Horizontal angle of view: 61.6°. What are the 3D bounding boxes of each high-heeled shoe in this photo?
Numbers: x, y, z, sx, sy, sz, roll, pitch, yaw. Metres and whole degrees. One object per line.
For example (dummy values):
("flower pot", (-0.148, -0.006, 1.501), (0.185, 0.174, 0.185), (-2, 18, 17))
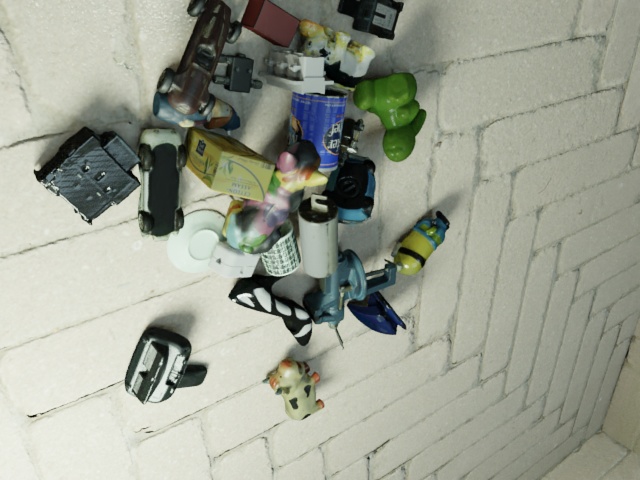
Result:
("high-heeled shoe", (-0.104, 0.169, 1.166), (0.145, 0.086, 0.248), (-27, 123, -20))

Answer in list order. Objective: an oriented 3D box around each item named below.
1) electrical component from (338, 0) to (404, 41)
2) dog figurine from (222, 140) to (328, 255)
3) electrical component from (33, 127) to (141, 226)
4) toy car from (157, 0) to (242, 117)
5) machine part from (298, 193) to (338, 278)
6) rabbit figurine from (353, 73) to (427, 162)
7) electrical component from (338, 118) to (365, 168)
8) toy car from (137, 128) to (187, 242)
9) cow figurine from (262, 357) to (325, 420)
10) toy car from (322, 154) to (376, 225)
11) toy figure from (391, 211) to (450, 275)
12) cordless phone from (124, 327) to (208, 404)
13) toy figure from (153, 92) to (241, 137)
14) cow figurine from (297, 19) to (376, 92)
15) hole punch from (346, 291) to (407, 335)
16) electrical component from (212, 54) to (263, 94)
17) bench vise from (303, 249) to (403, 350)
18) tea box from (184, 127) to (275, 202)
("electrical component", (0.095, -0.428, 1.011), (0.119, 0.048, 0.074), (5, 110, -41))
("dog figurine", (-0.075, -0.077, 0.939), (0.108, 0.219, 0.191), (32, 65, -16))
("electrical component", (-0.352, -0.106, 0.837), (0.134, 0.058, 0.114), (-45, 134, -8))
("toy car", (-0.182, -0.289, 0.835), (0.089, 0.053, 0.202), (28, 74, -35))
("machine part", (-0.002, -0.003, 1.065), (0.079, 0.079, 0.243), (-31, 145, -21))
("rabbit figurine", (0.151, -0.245, 1.102), (0.159, 0.121, 0.170), (-26, 110, -61))
("electrical component", (0.060, -0.201, 1.080), (0.102, 0.045, 0.078), (-73, 170, -49))
("toy car", (-0.269, -0.090, 0.910), (0.073, 0.056, 0.201), (-8, 120, -32))
("cow figurine", (-0.064, 0.359, 1.299), (0.127, 0.086, 0.194), (-31, 130, -29))
("toy car", (0.060, -0.096, 1.127), (0.102, 0.109, 0.161), (97, 3, -66))
("toy figure", (0.255, 0.009, 1.344), (0.180, 0.089, 0.082), (-40, 127, -9))
("cordless phone", (-0.286, 0.251, 1.083), (0.184, 0.089, 0.146), (11, 106, -52))
("toy figure", (-0.197, -0.211, 0.893), (0.154, 0.058, 0.064), (2, 92, -36))
("cow figurine", (0.017, -0.338, 0.990), (0.167, 0.068, 0.098), (9, 114, -39))
("hole punch", (0.141, 0.184, 1.341), (0.092, 0.116, 0.142), (-39, 132, -3))
("electrical component", (-0.139, -0.287, 0.925), (0.094, 0.021, 0.063), (-3, 115, -36))
("bench vise", (0.084, 0.109, 1.245), (0.241, 0.129, 0.223), (-15, 117, -20))
("tea box", (-0.157, -0.128, 0.892), (0.098, 0.170, 0.068), (11, 108, -34))
